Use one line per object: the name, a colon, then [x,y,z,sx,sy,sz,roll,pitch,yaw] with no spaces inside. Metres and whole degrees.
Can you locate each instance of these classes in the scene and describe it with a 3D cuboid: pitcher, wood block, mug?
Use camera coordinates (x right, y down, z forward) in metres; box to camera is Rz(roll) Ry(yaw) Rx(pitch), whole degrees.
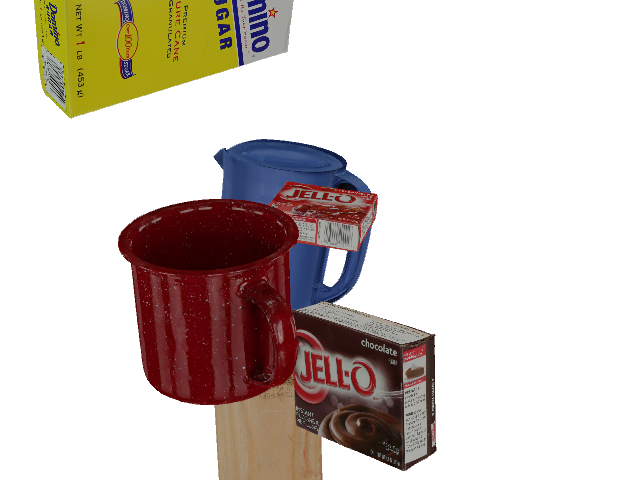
pitcher: [-0.042,0.019,1.162,0.144,0.243,0.149,0,19,-22]
wood block: [-0.045,0.199,0.937,0.090,0.206,0.091,-2,19,-4]
mug: [-0.049,0.037,0.556,0.093,0.081,0.117,-20,31,-34]

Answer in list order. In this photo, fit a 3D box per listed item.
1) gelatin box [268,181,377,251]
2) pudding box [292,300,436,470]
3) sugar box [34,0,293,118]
gelatin box: [0.000,-0.023,0.954,0.089,0.030,0.073,9,26,13]
pudding box: [0.029,0.098,0.742,0.039,0.090,0.114,-17,20,-42]
sugar box: [-0.095,-0.148,0.686,0.175,0.093,0.048,-22,48,-32]
